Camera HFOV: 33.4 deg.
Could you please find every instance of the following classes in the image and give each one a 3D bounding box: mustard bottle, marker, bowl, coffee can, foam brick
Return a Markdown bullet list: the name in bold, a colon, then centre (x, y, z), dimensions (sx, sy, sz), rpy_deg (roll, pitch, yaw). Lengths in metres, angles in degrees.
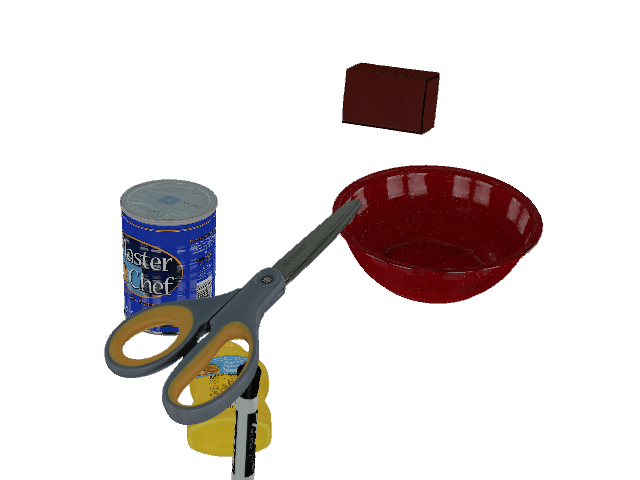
- **mustard bottle**: centre (-0.110, 0.179, 1.282), dimensions (0.096, 0.058, 0.191), rpy_deg (-3, 28, -4)
- **marker**: centre (-0.059, 0.147, 0.842), dimensions (0.020, 0.121, 0.020), rpy_deg (4, 29, -2)
- **bowl**: centre (0.088, 0.002, 0.834), dimensions (0.162, 0.055, 0.162), rpy_deg (1, 32, -1)
- **coffee can**: centre (-0.164, 0.018, 1.163), dimensions (0.103, 0.140, 0.103), rpy_deg (3, 27, -2)
- **foam brick**: centre (0.064, -0.130, 0.977), dimensions (0.078, 0.051, 0.053), rpy_deg (11, 18, 17)

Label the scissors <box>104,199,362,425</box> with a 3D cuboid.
- **scissors**: centre (-0.052, 0.028, 0.625), dimensions (0.096, 0.016, 0.201), rpy_deg (10, 41, 18)
